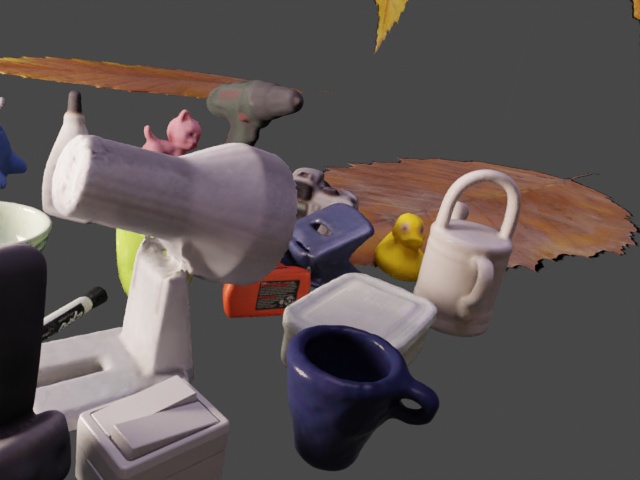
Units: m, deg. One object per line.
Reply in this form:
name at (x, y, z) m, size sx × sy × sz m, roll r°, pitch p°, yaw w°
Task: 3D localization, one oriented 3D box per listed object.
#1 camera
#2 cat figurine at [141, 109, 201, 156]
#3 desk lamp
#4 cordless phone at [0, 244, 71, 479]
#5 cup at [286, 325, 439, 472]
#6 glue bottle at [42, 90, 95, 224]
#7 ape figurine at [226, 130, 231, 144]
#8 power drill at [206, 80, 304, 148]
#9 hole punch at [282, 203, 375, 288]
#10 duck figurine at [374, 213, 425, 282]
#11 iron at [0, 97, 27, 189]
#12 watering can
camera at (-0.004, -0.063, 0.910) m, size 0.143 × 0.101 × 0.137 m, roll 15°, pitch 21°, yaw 9°
cat figurine at (-0.274, -0.189, 1.072) m, size 0.128 × 0.118 × 0.067 m, roll -10°, pitch 29°, yaw -44°
desk lamp at (-0.131, 0.022, 0.460) m, size 0.204 × 0.213 × 0.117 m, roll -8°, pitch 28°, yaw -41°
cordless phone at (-0.199, 0.093, 0.280) m, size 0.094 × 0.185 × 0.148 m, roll 21°, pitch 23°, yaw 25°
cup at (0.025, 0.129, 0.433) m, size 0.117 × 0.095 × 0.092 m, roll 19°, pitch 22°, yaw 19°
glue bottle at (-0.327, -0.111, 0.763) m, size 0.078 × 0.173 × 0.037 m, roll 14°, pitch 21°, yaw 8°
ape figurine at (-0.165, -0.175, 1.131) m, size 0.078 × 0.092 × 0.076 m, roll 9°, pitch 21°, yaw -7°
power drill at (-0.120, -0.175, 0.987) m, size 0.076 × 0.208 × 0.228 m, roll -9°, pitch 29°, yaw -43°
hole punch at (0.007, 0.003, 0.759) m, size 0.101 × 0.091 × 0.108 m, roll -1°, pitch 24°, yaw -30°
duck figurine at (0.123, 0.002, 0.830) m, size 0.077 × 0.086 × 0.104 m, roll 7°, pitch 21°, yaw -11°
iron at (-0.544, -0.139, 0.766) m, size 0.258 × 0.141 × 0.118 m, roll 7°, pitch 21°, yaw -11°
watering can at (0.176, 0.006, 0.694) m, size 0.101 × 0.194 × 0.172 m, roll 1°, pitch 23°, yaw -25°
